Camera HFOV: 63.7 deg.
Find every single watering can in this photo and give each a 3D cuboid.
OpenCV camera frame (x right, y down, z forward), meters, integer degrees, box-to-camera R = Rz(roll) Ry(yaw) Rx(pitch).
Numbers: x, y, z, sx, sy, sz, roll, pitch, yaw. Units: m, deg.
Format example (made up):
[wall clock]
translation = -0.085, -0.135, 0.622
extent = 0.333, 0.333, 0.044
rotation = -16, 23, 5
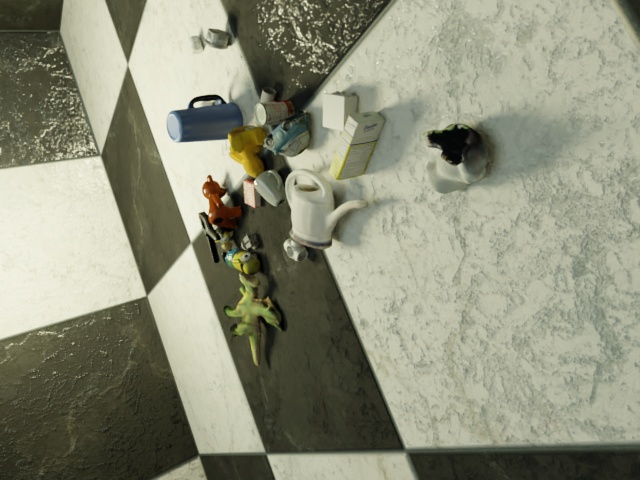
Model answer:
[watering can]
translation = 0.004, -0.073, 1.447
extent = 0.105, 0.220, 0.351
rotation = -16, 30, -34

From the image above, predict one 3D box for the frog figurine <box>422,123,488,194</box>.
[frog figurine]
translation = 0.280, -0.156, 1.059
extent = 0.139, 0.124, 0.156
rotation = 32, -16, 34

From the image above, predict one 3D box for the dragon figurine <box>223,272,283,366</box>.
[dragon figurine]
translation = -0.231, 0.302, 1.933
extent = 0.242, 0.406, 0.124
rotation = -6, 18, 48
